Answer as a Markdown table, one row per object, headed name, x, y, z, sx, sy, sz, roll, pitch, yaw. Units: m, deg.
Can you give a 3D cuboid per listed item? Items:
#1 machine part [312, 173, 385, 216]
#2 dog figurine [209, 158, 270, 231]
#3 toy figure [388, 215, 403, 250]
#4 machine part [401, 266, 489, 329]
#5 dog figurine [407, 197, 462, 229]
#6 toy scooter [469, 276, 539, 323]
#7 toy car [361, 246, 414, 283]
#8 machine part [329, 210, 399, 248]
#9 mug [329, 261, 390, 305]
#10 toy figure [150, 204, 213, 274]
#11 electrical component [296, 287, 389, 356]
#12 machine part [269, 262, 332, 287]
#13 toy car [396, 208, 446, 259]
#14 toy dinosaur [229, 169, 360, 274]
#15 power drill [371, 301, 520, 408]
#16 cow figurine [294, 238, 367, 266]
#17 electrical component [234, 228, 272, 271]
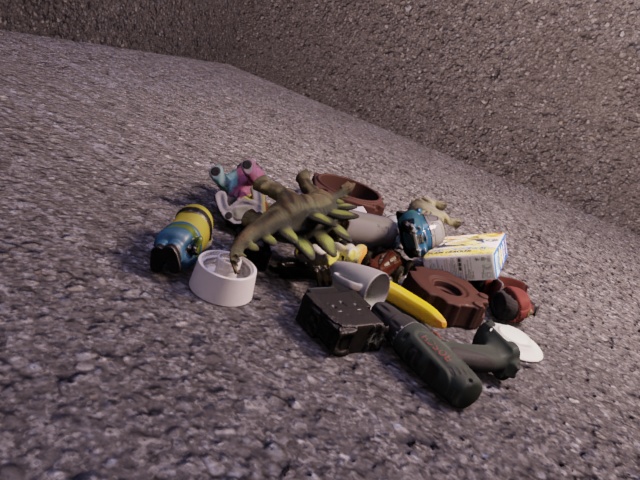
| name | x | y | z | sx | sy | sz | roll | pitch | yaw |
| --- | --- | --- | --- | --- | --- | --- | --- | --- | --- |
| machine part | 0.067 | -0.106 | 1.451 | 0.201 | 0.087 | 0.201 | 15 | 22 | -8 |
| dog figurine | -0.157 | -0.099 | 1.218 | 0.108 | 0.191 | 0.219 | -17 | -8 | 7 |
| toy figure | 0.186 | -0.021 | 1.389 | 0.064 | 0.057 | 0.154 | -17 | 18 | 14 |
| machine part | 0.258 | 0.115 | 1.115 | 0.179 | 0.056 | 0.179 | 16 | 20 | -6 |
| dog figurine | 0.259 | -0.062 | 1.414 | 0.190 | 0.121 | 0.173 | 11 | 20 | -49 |
| toy scooter | 0.428 | 0.129 | 1.202 | 0.135 | 0.075 | 0.184 | 10 | 18 | -17 |
| toy car | 0.147 | 0.047 | 1.156 | 0.089 | 0.053 | 0.202 | 28 | 10 | 14 |
| machine part | 0.095 | -0.026 | 1.219 | 0.243 | 0.079 | 0.079 | 10 | 22 | -42 |
| mug | 0.058 | 0.080 | 0.998 | 0.107 | 0.080 | 0.109 | 22 | 9 | 38 |
| toy figure | -0.234 | -0.003 | 0.933 | 0.082 | 0.089 | 0.180 | 25 | 18 | -1 |
| electrical component | 0.030 | 0.127 | 0.885 | 0.115 | 0.058 | 0.134 | 3 | 27 | -41 |
| machine part | -0.030 | 0.058 | 0.984 | 0.084 | 0.039 | 0.139 | 10 | -2 | -34 |
| toy car | 0.235 | -0.020 | 1.233 | 0.103 | 0.109 | 0.162 | -14 | 8 | 3 |
| toy dinosaur | -0.045 | -0.043 | 1.011 | 0.199 | 0.105 | 0.471 | 26 | 32 | 26 |
| power drill | 0.218 | 0.175 | 0.902 | 0.207 | 0.086 | 0.232 | 10 | 24 | -32 |
| cow figurine | 0.024 | 0.032 | 1.106 | 0.098 | 0.068 | 0.167 | 25 | 20 | 30 |
| electrical component | -0.133 | 0.010 | 1.047 | 0.075 | 0.047 | 0.119 | 17 | 23 | -9 |
